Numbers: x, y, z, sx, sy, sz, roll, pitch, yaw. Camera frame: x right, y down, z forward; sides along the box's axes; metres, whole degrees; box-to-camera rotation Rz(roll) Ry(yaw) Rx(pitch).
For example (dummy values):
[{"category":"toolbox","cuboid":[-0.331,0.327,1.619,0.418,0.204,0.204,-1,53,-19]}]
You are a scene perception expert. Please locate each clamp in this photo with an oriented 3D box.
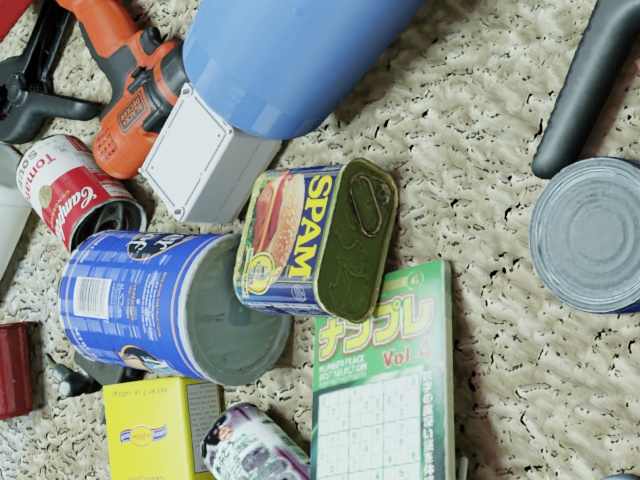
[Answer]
[{"category":"clamp","cuboid":[0.158,-0.156,0.579,0.210,0.036,0.165,-44,60,33]},{"category":"clamp","cuboid":[-0.249,-0.126,0.935,0.172,0.039,0.120,-38,60,39]}]

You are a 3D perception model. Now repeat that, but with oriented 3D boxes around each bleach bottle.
[{"category":"bleach bottle","cuboid":[-0.335,0.037,0.986,0.103,0.067,0.251,47,120,43]}]

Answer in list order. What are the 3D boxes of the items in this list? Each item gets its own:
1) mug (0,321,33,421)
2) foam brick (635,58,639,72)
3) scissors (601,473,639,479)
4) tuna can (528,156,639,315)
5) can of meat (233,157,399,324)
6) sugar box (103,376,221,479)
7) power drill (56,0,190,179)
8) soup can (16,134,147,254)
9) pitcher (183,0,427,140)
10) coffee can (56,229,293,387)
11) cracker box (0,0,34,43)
[{"category":"mug","cuboid":[-0.300,0.118,0.946,0.117,0.093,0.081,167,96,-71]},{"category":"foam brick","cuboid":[0.202,-0.066,0.526,0.053,0.051,0.078,-33,68,37]},{"category":"scissors","cuboid":[0.140,0.208,0.594,0.202,0.016,0.096,-48,58,29]},{"category":"tuna can","cuboid":[0.156,-0.002,0.575,0.086,0.033,0.086,-2,87,41]},{"category":"can of meat","cuboid":[-0.005,0.001,0.692,0.084,0.057,0.102,-1,70,45]},{"category":"sugar box","cuboid":[-0.112,0.192,0.797,0.094,0.048,0.176,-13,79,40]},{"category":"power drill","cuboid":[-0.135,-0.166,0.823,0.185,0.057,0.188,-38,64,33]},{"category":"soup can","cuboid":[-0.194,-0.033,0.864,0.102,0.068,0.069,44,116,34]},{"category":"pitcher","cuboid":[0.002,-0.178,0.628,0.243,0.144,0.149,-50,50,44]},{"category":"coffee can","cuboid":[-0.104,0.045,0.757,0.141,0.102,0.103,2,90,42]},{"category":"cracker box","cuboid":[-0.271,-0.283,0.900,0.164,0.072,0.214,-40,45,33]}]
